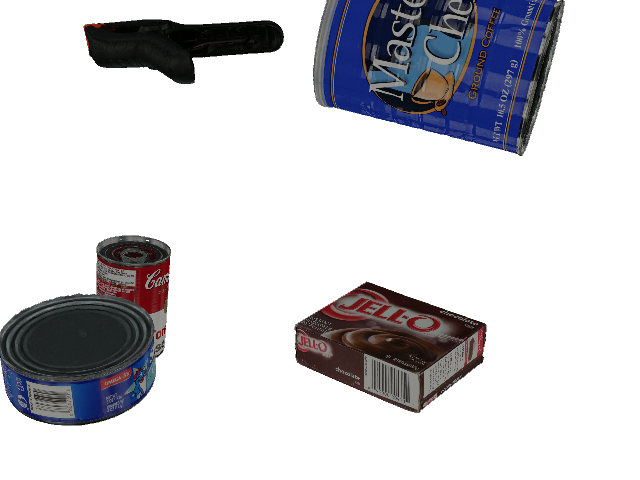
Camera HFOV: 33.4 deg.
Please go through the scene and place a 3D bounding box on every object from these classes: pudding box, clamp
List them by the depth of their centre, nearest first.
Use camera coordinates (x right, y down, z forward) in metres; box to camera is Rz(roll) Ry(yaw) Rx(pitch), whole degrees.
[{"bbox_3d":[0.051,0.075,0.785,0.114,0.039,0.089,21,33,33],"label":"pudding box"},{"bbox_3d":[-0.117,-0.158,0.855,0.172,0.039,0.120,20,28,41],"label":"clamp"}]

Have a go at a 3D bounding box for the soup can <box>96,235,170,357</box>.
[{"bbox_3d":[-0.176,0.055,0.994,0.068,0.102,0.068,6,21,-2],"label":"soup can"}]

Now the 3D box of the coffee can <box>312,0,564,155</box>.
[{"bbox_3d":[0.078,-0.122,0.702,0.140,0.103,0.102,16,3,13],"label":"coffee can"}]

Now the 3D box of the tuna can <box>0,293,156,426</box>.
[{"bbox_3d":[-0.135,0.066,0.600,0.086,0.034,0.086,0,28,0],"label":"tuna can"}]
